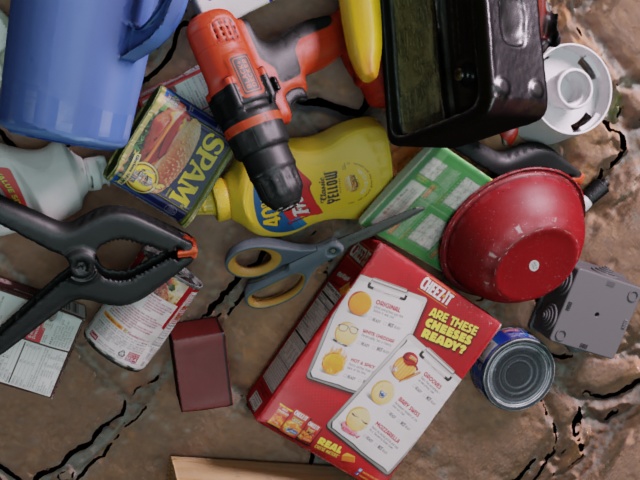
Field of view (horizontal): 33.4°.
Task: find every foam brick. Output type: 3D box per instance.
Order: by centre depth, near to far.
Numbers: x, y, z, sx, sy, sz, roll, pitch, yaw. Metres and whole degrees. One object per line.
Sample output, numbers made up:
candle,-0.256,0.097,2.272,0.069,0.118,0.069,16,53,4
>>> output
foam brick,-0.118,0.121,1.042,0.051,0.053,0.078,-9,106,-13

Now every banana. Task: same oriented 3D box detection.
banana,0.031,-0.236,0.921,0.037,0.069,0.198,-4,102,8

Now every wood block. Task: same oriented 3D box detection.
wood block,-0.052,0.284,1.085,0.205,0.090,0.091,7,103,-16

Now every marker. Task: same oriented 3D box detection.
marker,0.257,-0.021,1.119,0.121,0.020,0.020,-42,111,-1

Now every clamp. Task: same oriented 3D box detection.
clamp,-0.214,0.009,0.930,0.210,0.036,0.164,-13,115,-4
clamp,0.182,-0.051,1.082,0.171,0.039,0.120,4,121,-17

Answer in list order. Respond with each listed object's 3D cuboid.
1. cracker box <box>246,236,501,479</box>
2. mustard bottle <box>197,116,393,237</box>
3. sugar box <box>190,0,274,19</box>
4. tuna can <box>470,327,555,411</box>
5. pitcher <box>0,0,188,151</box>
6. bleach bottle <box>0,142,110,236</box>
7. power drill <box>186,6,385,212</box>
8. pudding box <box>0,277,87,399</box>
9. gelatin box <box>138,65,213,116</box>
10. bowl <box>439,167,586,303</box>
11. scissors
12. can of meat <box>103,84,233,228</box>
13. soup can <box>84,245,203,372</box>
cracker box,0.052,0.122,1.078,0.164,0.072,0.214,33,94,-22
mustard bottle,-0.028,-0.053,1.013,0.191,0.058,0.096,-13,121,-11
sugar box,-0.043,-0.267,0.958,0.176,0.048,0.093,-25,111,-4
tuna can,0.207,0.139,1.143,0.086,0.034,0.086,-4,106,-14
pitcher,-0.182,-0.198,0.869,0.145,0.149,0.243,10,96,-14
bleach bottle,-0.314,-0.049,0.939,0.250,0.068,0.102,-11,107,-14
power drill,-0.009,-0.132,0.946,0.187,0.057,0.184,-22,89,-32
pudding box,-0.287,0.089,0.996,0.113,0.039,0.090,22,100,-17
gelatin box,-0.116,-0.119,0.988,0.089,0.030,0.073,-27,111,-5
bowl,0.202,0.009,1.055,0.162,0.055,0.162,-11,130,-14
scissors,-0.007,0.001,1.009,0.202,0.016,0.096,-36,128,25
can of meat,-0.131,-0.076,0.947,0.084,0.057,0.102,31,92,-18
soup can,-0.167,0.065,1.005,0.068,0.068,0.102,34,95,-21
